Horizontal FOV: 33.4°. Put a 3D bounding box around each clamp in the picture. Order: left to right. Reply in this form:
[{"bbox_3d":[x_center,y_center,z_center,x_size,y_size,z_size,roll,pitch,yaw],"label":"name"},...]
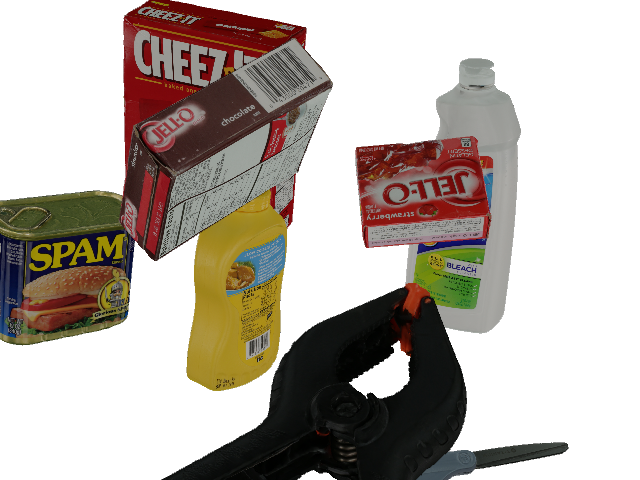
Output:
[{"bbox_3d":[0.016,0.083,0.411,0.120,0.039,0.171,28,50,20],"label":"clamp"}]

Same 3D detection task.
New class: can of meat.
[{"bbox_3d":[-0.177,0.018,0.729,0.101,0.084,0.058,-9,29,-38],"label":"can of meat"}]

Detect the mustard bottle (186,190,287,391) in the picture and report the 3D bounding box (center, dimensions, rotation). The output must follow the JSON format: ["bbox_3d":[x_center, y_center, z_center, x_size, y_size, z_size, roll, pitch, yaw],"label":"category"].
[{"bbox_3d":[-0.068,0.026,0.904,0.058,0.192,0.096,22,28,31],"label":"mustard bottle"}]

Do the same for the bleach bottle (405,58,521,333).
[{"bbox_3d":[0.127,-0.042,0.973,0.103,0.251,0.068,13,30,24],"label":"bleach bottle"}]

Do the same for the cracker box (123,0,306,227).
[{"bbox_3d":[-0.107,-0.113,1.045,0.164,0.214,0.072,14,32,14],"label":"cracker box"}]

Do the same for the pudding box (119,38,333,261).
[{"bbox_3d":[-0.052,-0.048,0.577,0.113,0.039,0.090,-32,-16,-29],"label":"pudding box"}]

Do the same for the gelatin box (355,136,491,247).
[{"bbox_3d":[0.071,-0.035,0.753,0.089,0.073,0.030,-5,-37,2],"label":"gelatin box"}]

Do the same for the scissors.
[{"bbox_3d":[0.111,0.198,0.875,0.201,0.016,0.096,5,43,-3],"label":"scissors"}]
